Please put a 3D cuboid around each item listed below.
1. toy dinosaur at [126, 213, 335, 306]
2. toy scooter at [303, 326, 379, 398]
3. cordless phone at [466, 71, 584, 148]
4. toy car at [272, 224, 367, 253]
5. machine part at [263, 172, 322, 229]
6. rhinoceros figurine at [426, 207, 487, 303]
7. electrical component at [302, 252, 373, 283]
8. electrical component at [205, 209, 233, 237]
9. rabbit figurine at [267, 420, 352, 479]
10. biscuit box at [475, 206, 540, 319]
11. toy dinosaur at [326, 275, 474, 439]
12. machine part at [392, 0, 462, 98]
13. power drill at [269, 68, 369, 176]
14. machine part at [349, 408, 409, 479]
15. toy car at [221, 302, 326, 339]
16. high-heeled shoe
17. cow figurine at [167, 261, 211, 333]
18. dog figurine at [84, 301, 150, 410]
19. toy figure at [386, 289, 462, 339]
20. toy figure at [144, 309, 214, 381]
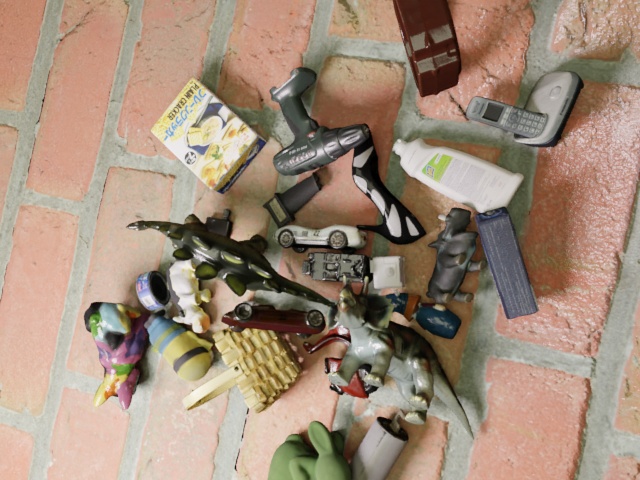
[{"bbox_3d":[-0.168,0.050,1.099,0.471,0.199,0.105,19,101,-8],"label":"toy dinosaur"},{"bbox_3d":[0.039,0.240,1.097,0.135,0.075,0.184,-18,79,13],"label":"toy scooter"},{"bbox_3d":[0.387,-0.263,1.029,0.184,0.088,0.146,24,93,19],"label":"cordless phone"},{"bbox_3d":[-0.002,-0.003,1.108,0.202,0.073,0.056,2,80,26],"label":"toy car"},{"bbox_3d":[-0.054,-0.090,1.161,0.139,0.039,0.084,-39,70,12],"label":"machine part"},{"bbox_3d":[0.259,0.033,1.039,0.073,0.112,0.190,3,105,-25],"label":"rhinoceros figurine"},{"bbox_3d":[0.035,0.057,1.087,0.134,0.115,0.058,2,83,15],"label":"electrical component"},{"bbox_3d":[-0.232,-0.027,1.212,0.063,0.021,0.094,13,91,16],"label":"electrical component"},{"bbox_3d":[-0.001,0.452,1.069,0.170,0.121,0.159,-9,51,37],"label":"rabbit figurine"},{"bbox_3d":[0.346,0.042,0.999,0.063,0.059,0.202,-17,103,15],"label":"biscuit box"},{"bbox_3d":[0.151,0.220,1.028,0.131,0.404,0.192,-26,36,49],"label":"toy dinosaur"},{"bbox_3d":[0.203,-0.391,1.022,0.087,0.201,0.201,-15,83,11],"label":"machine part"},{"bbox_3d":[-0.015,-0.248,1.115,0.232,0.086,0.207,-27,79,35],"label":"power drill"},{"bbox_3d":[0.103,0.441,1.066,0.079,0.079,0.243,29,95,15],"label":"machine part"},{"bbox_3d":[-0.088,0.152,1.040,0.202,0.089,0.053,8,67,-13],"label":"toy car"},{"bbox_3d":[0.142,-0.114,1.087,0.145,0.086,0.248,0,92,13],"label":"high-heeled shoe"},{"bbox_3d":[-0.298,0.127,1.198,0.098,0.068,0.167,-12,81,20],"label":"cow figurine"},{"bbox_3d":[-0.453,0.257,1.182,0.109,0.191,0.219,0,71,9],"label":"dog figurine"},{"bbox_3d":[0.201,0.145,1.067,0.155,0.057,0.064,26,88,20],"label":"toy figure"},{"bbox_3d":[-0.316,0.235,1.184,0.180,0.089,0.082,41,132,9],"label":"toy figure"}]
